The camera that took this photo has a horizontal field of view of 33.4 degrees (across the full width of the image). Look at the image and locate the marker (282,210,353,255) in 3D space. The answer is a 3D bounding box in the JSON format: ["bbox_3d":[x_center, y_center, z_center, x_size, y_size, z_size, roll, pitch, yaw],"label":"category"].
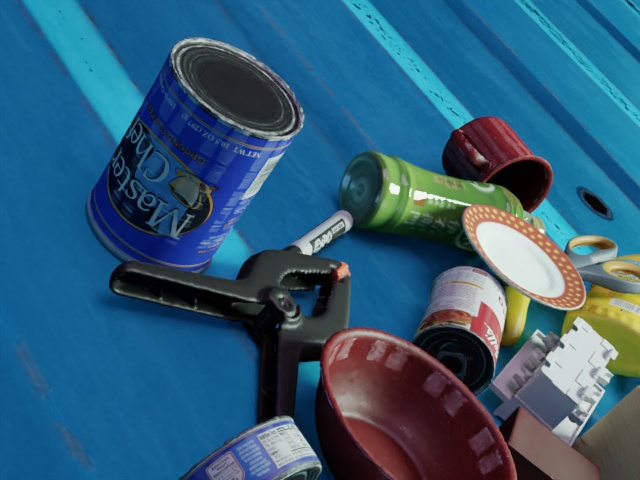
[{"bbox_3d":[-0.006,0.001,0.878,0.020,0.020,0.120,42,32,8],"label":"marker"}]

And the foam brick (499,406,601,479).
[{"bbox_3d":[0.157,0.173,0.781,0.078,0.051,0.053,39,31,3],"label":"foam brick"}]

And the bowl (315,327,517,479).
[{"bbox_3d":[0.052,0.135,0.715,0.162,0.055,0.162,30,26,-17],"label":"bowl"}]

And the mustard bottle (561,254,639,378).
[{"bbox_3d":[0.310,0.061,1.049,0.096,0.058,0.191,21,33,22],"label":"mustard bottle"}]

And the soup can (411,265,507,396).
[{"bbox_3d":[0.112,0.072,0.854,0.068,0.069,0.102,35,31,-3],"label":"soup can"}]

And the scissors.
[{"bbox_3d":[0.237,0.036,0.981,0.096,0.016,0.201,31,32,27],"label":"scissors"}]

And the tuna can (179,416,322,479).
[{"bbox_3d":[-0.042,0.138,0.598,0.085,0.086,0.034,-10,56,-50],"label":"tuna can"}]

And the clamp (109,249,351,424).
[{"bbox_3d":[-0.044,0.050,0.756,0.164,0.036,0.209,45,33,3],"label":"clamp"}]

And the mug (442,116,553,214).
[{"bbox_3d":[0.169,-0.076,1.082,0.117,0.093,0.081,27,24,-44],"label":"mug"}]

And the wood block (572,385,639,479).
[{"bbox_3d":[0.274,0.224,0.792,0.090,0.091,0.206,21,34,-26],"label":"wood block"}]

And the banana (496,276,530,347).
[{"bbox_3d":[0.198,0.045,1.004,0.070,0.037,0.197,47,33,16],"label":"banana"}]

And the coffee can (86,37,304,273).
[{"bbox_3d":[-0.090,-0.056,0.753,0.102,0.140,0.103,25,33,-18],"label":"coffee can"}]
